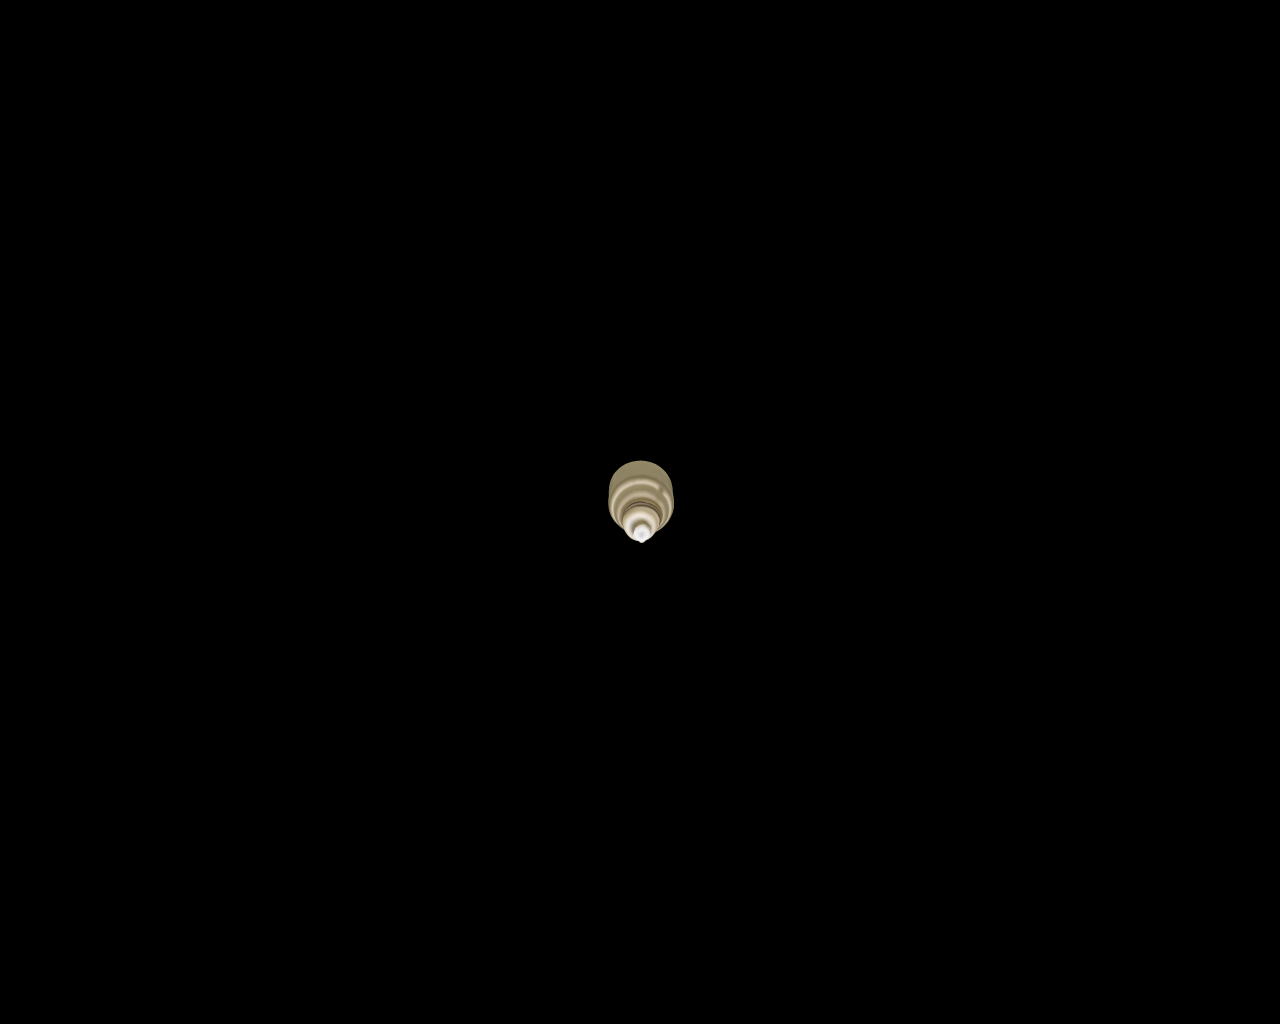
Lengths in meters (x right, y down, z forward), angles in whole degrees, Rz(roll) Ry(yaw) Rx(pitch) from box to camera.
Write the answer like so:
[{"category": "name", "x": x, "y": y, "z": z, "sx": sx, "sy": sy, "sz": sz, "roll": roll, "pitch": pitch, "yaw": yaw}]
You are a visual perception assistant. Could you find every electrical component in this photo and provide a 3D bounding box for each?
[{"category": "electrical component", "x": 0.001, "y": -0.003, "z": 0.650, "sx": 0.040, "sy": 0.040, "sz": 0.078, "roll": 0, "pitch": 23, "yaw": 0}]
